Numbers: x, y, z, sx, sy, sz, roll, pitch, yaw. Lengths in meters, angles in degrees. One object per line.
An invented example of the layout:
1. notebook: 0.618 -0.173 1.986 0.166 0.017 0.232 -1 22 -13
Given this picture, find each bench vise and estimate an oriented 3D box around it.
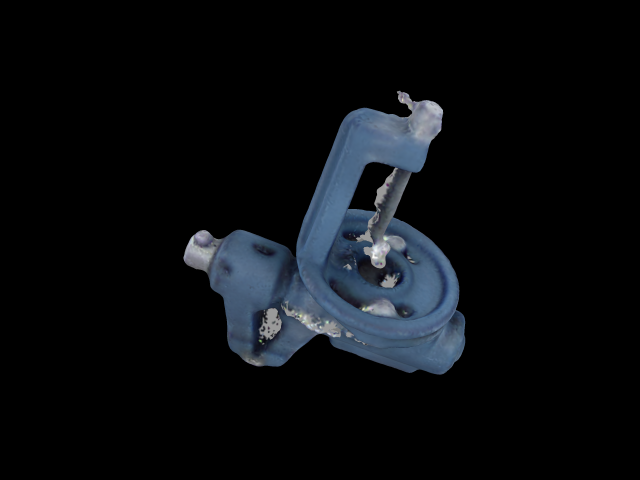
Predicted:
1. bench vise: 0.005 0.009 0.391 0.207 0.220 0.121 -4 39 -5
